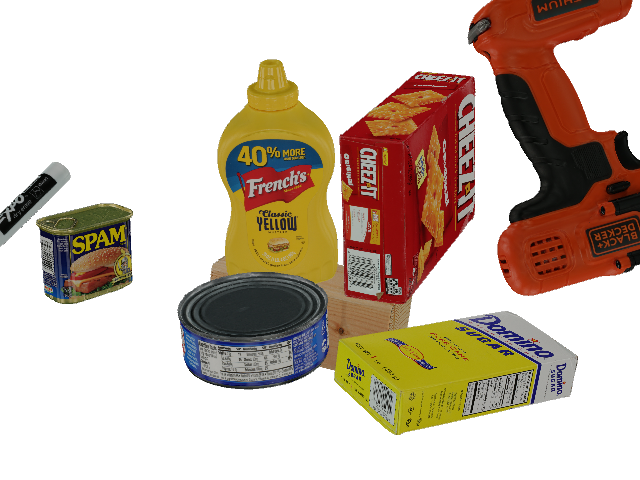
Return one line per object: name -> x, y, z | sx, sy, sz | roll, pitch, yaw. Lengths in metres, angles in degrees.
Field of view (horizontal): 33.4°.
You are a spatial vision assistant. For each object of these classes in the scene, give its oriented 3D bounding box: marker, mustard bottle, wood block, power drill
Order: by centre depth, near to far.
power drill -> 0.182, -0.073, 0.667 | 0.184, 0.187, 0.057 | -16, -2, -5
marker -> -0.231, -0.016, 0.800 | 0.020, 0.020, 0.121 | 0, 39, 36
mustard bottle -> -0.035, -0.056, 0.882 | 0.096, 0.192, 0.058 | 0, 28, 4
wood block -> -0.012, 0.077, 1.179 | 0.206, 0.091, 0.090 | 13, 22, 17

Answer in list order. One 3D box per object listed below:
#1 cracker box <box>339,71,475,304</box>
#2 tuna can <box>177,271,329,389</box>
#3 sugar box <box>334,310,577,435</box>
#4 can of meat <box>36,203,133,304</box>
cracker box -> 0.092, -0.057, 1.044 | 0.072, 0.164, 0.213 | 9, 27, 24
tuna can -> -0.037, 0.050, 0.611 | 0.086, 0.034, 0.086 | -3, 23, 1
sugar box -> 0.110, 0.102, 0.862 | 0.175, 0.048, 0.093 | -10, 27, -29
can of meat -> -0.250, 0.014, 1.146 | 0.058, 0.084, 0.101 | 18, 25, 40
